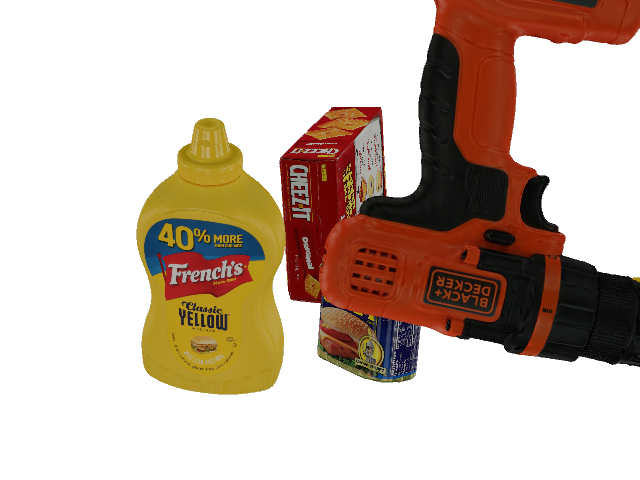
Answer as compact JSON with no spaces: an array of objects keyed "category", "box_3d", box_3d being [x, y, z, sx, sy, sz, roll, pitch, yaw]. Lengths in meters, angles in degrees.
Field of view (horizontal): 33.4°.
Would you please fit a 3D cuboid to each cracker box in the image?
[{"category":"cracker box","box_3d":[0.019,-0.046,1.193,0.072,0.164,0.213,2,21,16]}]

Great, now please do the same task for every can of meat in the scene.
[{"category":"can of meat","box_3d":[0.042,0.070,0.935,0.057,0.084,0.102,-8,18,-39]}]

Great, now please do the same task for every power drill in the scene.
[{"category":"power drill","box_3d":[0.104,-0.038,0.510,0.184,0.188,0.057,12,3,-2]}]

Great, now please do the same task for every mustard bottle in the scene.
[{"category":"mustard bottle","box_3d":[-0.071,0.010,0.702,0.096,0.192,0.058,7,31,8]}]

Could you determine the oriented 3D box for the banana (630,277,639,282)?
[{"category":"banana","box_3d":[0.237,0.054,0.771,0.197,0.037,0.069,1,35,-3]}]
